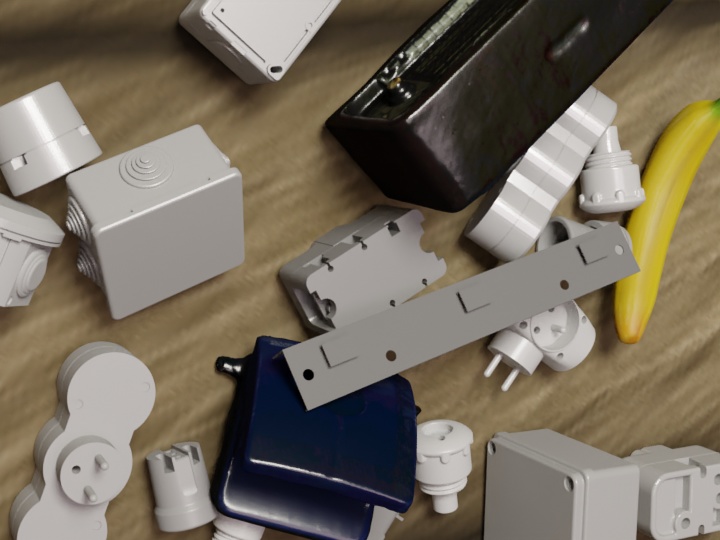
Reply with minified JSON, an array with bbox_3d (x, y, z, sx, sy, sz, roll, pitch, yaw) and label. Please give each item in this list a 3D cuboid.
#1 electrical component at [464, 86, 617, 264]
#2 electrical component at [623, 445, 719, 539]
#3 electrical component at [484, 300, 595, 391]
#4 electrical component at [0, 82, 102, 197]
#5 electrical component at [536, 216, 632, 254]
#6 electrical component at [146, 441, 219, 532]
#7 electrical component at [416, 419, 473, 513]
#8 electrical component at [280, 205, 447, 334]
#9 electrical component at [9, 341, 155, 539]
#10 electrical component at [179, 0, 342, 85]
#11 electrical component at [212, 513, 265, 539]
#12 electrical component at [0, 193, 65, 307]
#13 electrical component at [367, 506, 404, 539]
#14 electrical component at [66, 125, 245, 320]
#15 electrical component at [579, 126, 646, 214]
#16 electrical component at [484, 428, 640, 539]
[{"bbox_3d":[0.112,-0.080,0.746,0.074,0.052,0.138,34,81,-5],"label":"electrical component"},{"bbox_3d":[0.245,0.171,0.836,0.095,0.059,0.053,-4,98,-25],"label":"electrical component"},{"bbox_3d":[0.118,0.049,0.769,0.077,0.044,0.079,39,81,-24],"label":"electrical component"},{"bbox_3d":[-0.182,-0.075,0.608,0.055,0.055,0.047,-30,105,-19],"label":"electrical component"},{"bbox_3d":[0.163,-0.015,0.781,0.055,0.045,0.045,4,95,-26],"label":"electrical component"},{"bbox_3d":[-0.112,0.136,0.676,0.040,0.040,0.046,-15,97,-23],"label":"electrical component"},{"bbox_3d":[0.057,0.139,0.753,0.048,0.048,0.062,-15,109,-23],"label":"electrical component"},{"bbox_3d":[0.000,0.000,0.701,0.089,0.056,0.050,-33,109,-18],"label":"electrical component"},{"bbox_3d":[-0.160,0.114,0.631,0.052,0.074,0.138,20,88,-26],"label":"electrical component"},{"bbox_3d":[-0.055,-0.167,0.651,0.062,0.061,0.096,40,80,-24],"label":"electrical component"},{"bbox_3d":[-0.080,0.168,0.698,0.035,0.035,0.061,22,90,-26],"label":"electrical component"},{"bbox_3d":[-0.208,-0.016,0.590,0.080,0.080,0.051,22,92,-26],"label":"electrical component"},{"bbox_3d":[-0.003,0.161,0.729,0.081,0.042,0.063,38,77,-25],"label":"electrical component"},{"bbox_3d":[-0.117,-0.029,0.624,0.100,0.048,0.099,-25,151,-20],"label":"electrical component"},{"bbox_3d":[0.181,-0.073,0.783,0.048,0.048,0.062,-8,93,-24],"label":"electrical component"},{"bbox_3d":[0.140,0.178,0.761,0.056,0.109,0.108,-2,98,-27],"label":"electrical component"}]
